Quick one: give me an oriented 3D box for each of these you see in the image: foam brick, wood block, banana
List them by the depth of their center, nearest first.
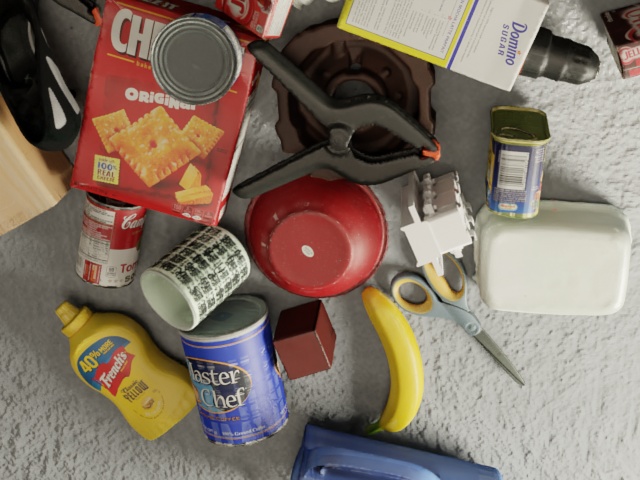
[{"bbox_3d":[-0.359,-0.118,1.136,0.090,0.090,0.206,-27,107,16],"label":"wood block"},{"bbox_3d":[-0.016,0.111,1.194,0.051,0.078,0.053,-17,110,13],"label":"foam brick"},{"bbox_3d":[0.083,0.145,1.216,0.069,0.037,0.198,0,113,5],"label":"banana"}]

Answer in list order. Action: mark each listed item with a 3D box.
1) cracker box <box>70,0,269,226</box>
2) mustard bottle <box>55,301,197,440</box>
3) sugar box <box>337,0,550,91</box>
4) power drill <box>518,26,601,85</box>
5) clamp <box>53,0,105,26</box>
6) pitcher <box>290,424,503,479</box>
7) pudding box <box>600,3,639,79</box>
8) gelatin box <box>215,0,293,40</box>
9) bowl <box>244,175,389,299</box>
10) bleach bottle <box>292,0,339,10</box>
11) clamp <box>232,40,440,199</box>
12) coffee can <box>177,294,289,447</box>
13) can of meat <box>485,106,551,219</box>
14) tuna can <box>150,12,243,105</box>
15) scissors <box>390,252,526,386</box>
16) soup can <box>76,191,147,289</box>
[{"bbox_3d":[-0.157,-0.137,1.111,0.164,0.072,0.214,17,113,0],"label":"cracker box"},{"bbox_3d":[-0.233,0.142,1.247,0.096,0.058,0.191,-40,102,22],"label":"mustard bottle"},{"bbox_3d":[0.114,-0.215,0.997,0.176,0.048,0.093,20,119,-4],"label":"sugar box"},{"bbox_3d":[0.201,-0.251,1.021,0.184,0.057,0.188,15,114,1],"label":"power drill"},{"bbox_3d":[-0.252,-0.302,1.073,0.120,0.039,0.171,-29,109,23],"label":"clamp"},{"bbox_3d":[0.086,0.293,1.226,0.243,0.149,0.145,10,103,0],"label":"pitcher"},{"bbox_3d":[0.317,-0.194,1.000,0.090,0.113,0.039,-13,113,12],"label":"pudding box"},{"bbox_3d":[-0.059,-0.251,1.038,0.073,0.030,0.089,38,120,28],"label":"gelatin box"},{"bbox_3d":[-0.008,0.001,1.159,0.162,0.055,0.162,3,113,7],"label":"bowl"},{"bbox_3d":[0.054,-0.320,1.011,0.251,0.068,0.102,-40,100,23],"label":"bleach bottle"},{"bbox_3d":[0.013,-0.096,1.063,0.210,0.036,0.165,15,116,0],"label":"clamp"},{"bbox_3d":[-0.097,0.146,1.206,0.103,0.102,0.140,-6,112,10],"label":"coffee can"},{"bbox_3d":[0.196,-0.079,1.072,0.057,0.102,0.084,5,116,6],"label":"can of meat"},{"bbox_3d":[-0.119,-0.176,1.033,0.086,0.033,0.086,2,111,6],"label":"tuna can"},{"bbox_3d":[0.150,0.096,1.199,0.096,0.016,0.201,-21,108,17],"label":"scissors"},{"bbox_3d":[-0.231,-0.006,1.178,0.068,0.068,0.102,15,114,1],"label":"soup can"}]
